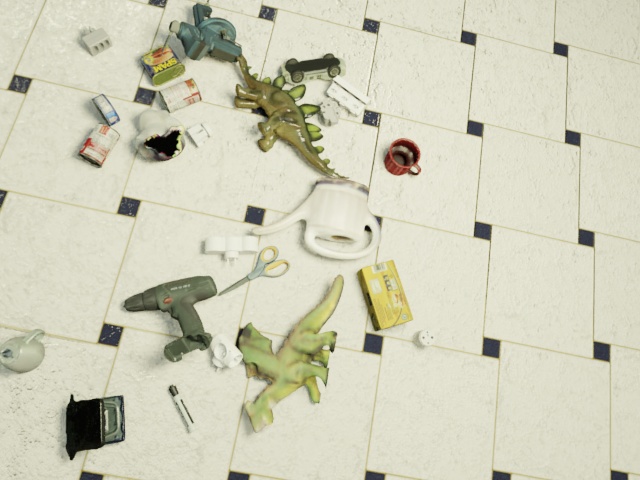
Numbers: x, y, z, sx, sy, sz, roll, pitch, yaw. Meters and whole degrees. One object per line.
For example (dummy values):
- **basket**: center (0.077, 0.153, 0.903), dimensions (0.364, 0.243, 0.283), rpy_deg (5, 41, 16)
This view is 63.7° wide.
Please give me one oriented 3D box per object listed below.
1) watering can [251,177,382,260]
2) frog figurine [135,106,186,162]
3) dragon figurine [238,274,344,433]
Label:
- **watering can**: center (0.004, -0.070, 1.396), dimensions (0.347, 0.102, 0.228), rpy_deg (12, 71, -6)
- **frog figurine**: center (-0.445, -0.290, 1.408), dimensions (0.138, 0.120, 0.162), rpy_deg (-42, 48, -9)
- **dragon figurine**: center (-0.086, 0.268, 1.286), dimensions (0.243, 0.120, 0.417), rpy_deg (10, 71, 2)
